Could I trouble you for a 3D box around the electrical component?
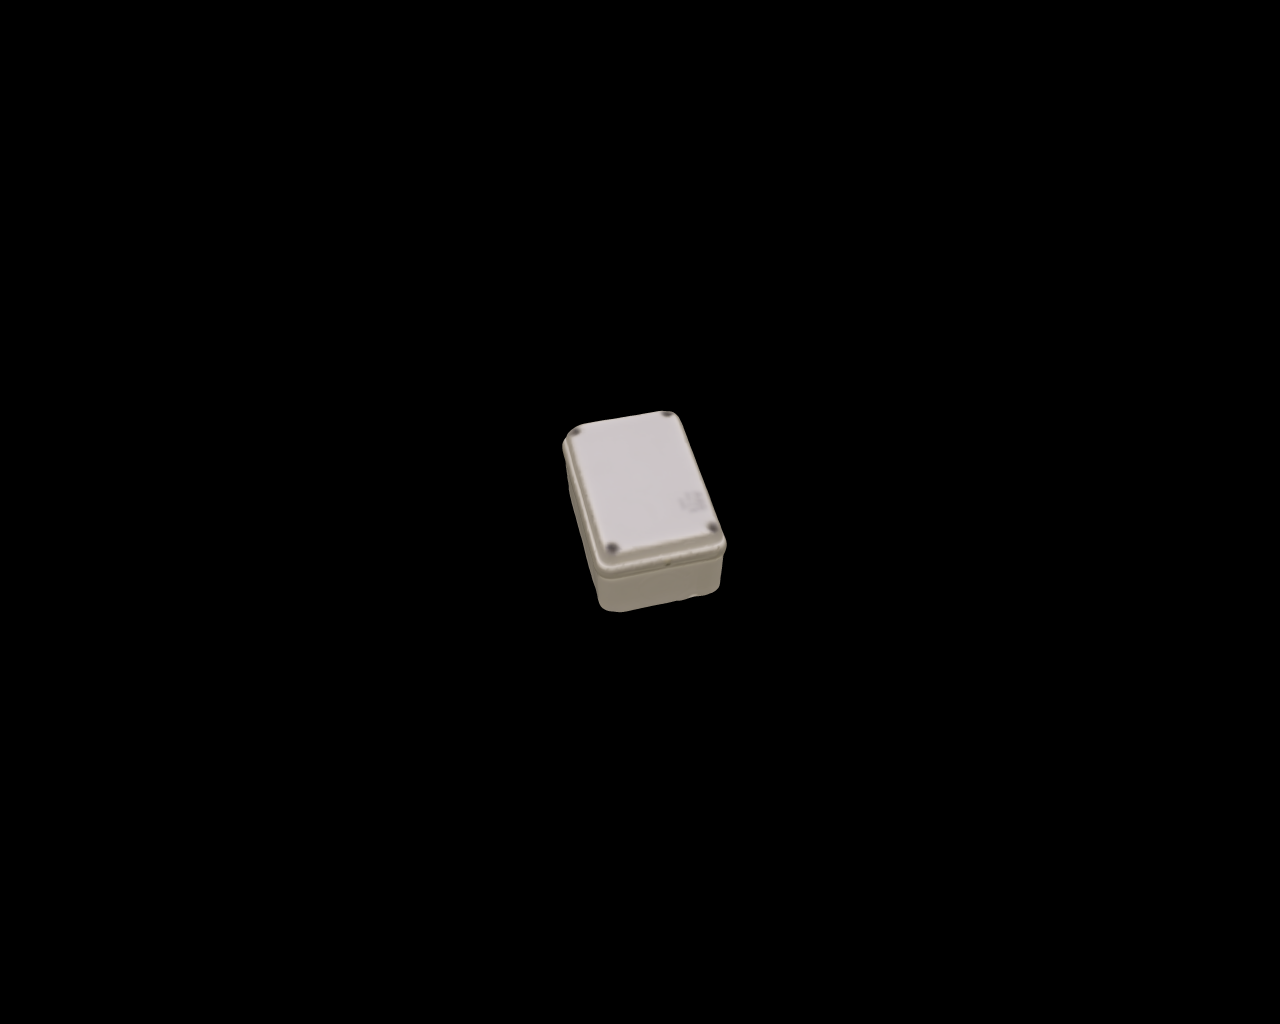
[{"bbox_3d":[0.001,-0.003,0.650,0.078,0.113,0.057,-11,-39,-9],"label":"electrical component"}]
